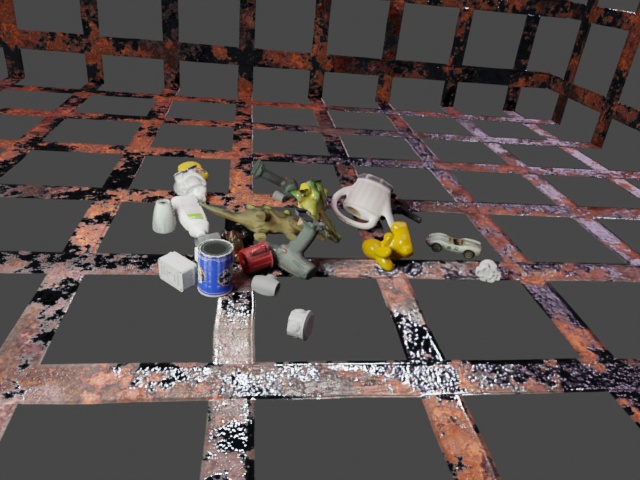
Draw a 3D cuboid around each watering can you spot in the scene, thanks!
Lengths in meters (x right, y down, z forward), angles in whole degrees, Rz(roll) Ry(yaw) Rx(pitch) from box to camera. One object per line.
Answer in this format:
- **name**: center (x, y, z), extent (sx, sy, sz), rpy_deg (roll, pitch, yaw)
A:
- **watering can**: center (0.216, -0.131, 1.994), extent (0.349, 0.102, 0.227), rpy_deg (23, 72, 20)

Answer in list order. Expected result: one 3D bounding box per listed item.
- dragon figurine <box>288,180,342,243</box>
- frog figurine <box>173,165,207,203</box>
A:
- **dragon figurine**: center (0.006, -0.094, 1.866), extent (0.121, 0.244, 0.411), rpy_deg (-28, -7, 21)
- **frog figurine**: center (-0.505, -0.202, 2.059), extent (0.160, 0.121, 0.139), rpy_deg (53, 32, 8)
